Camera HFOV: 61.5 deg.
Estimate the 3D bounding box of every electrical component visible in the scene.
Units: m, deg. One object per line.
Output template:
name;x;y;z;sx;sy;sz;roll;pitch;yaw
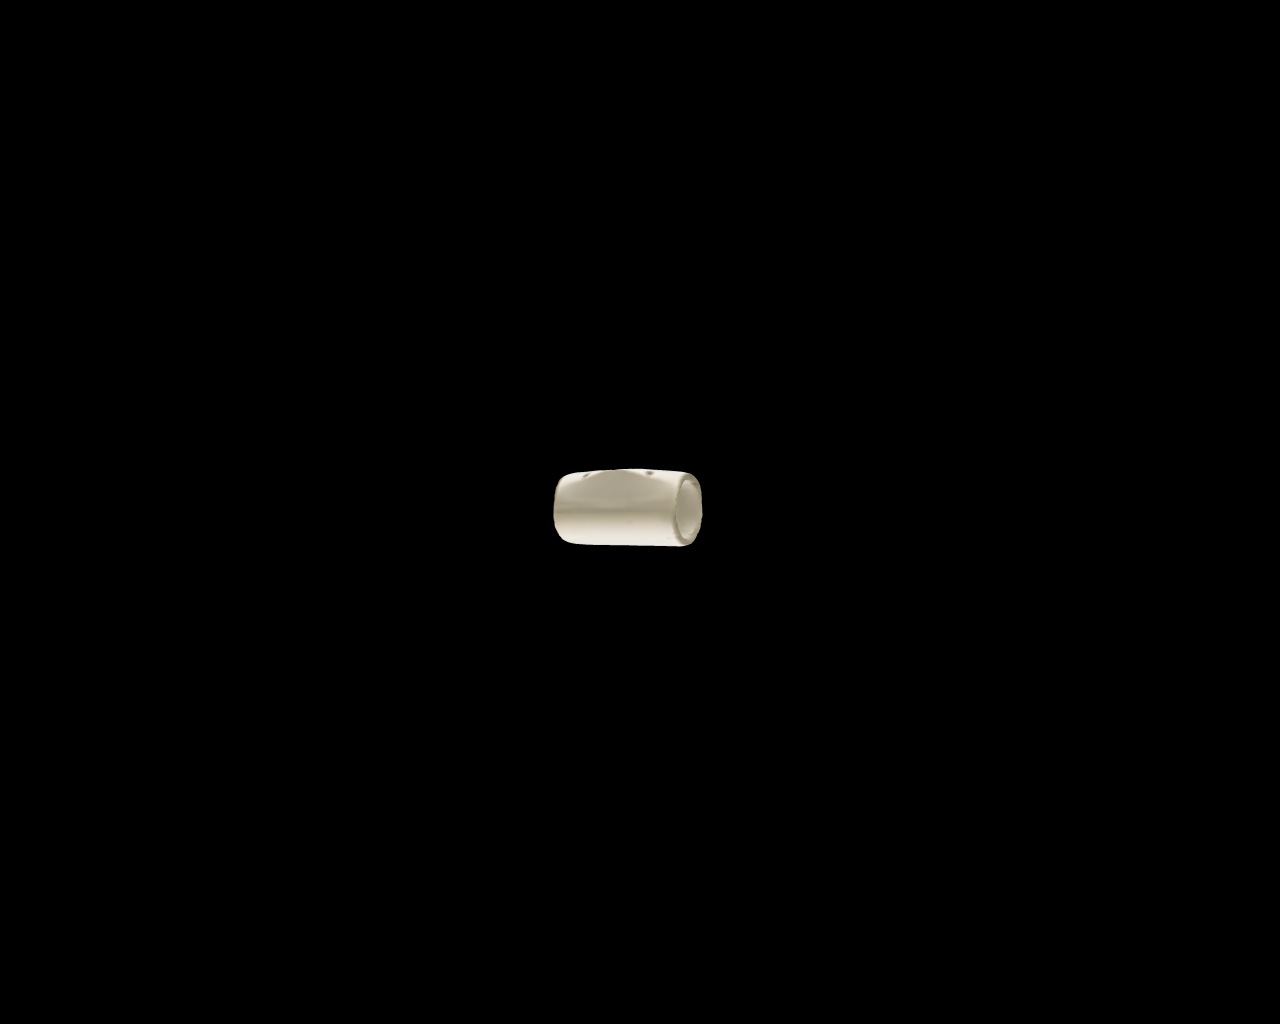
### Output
electrical component;0.001;-0.003;0.650;0.077;0.043;0.079;0;0;25
